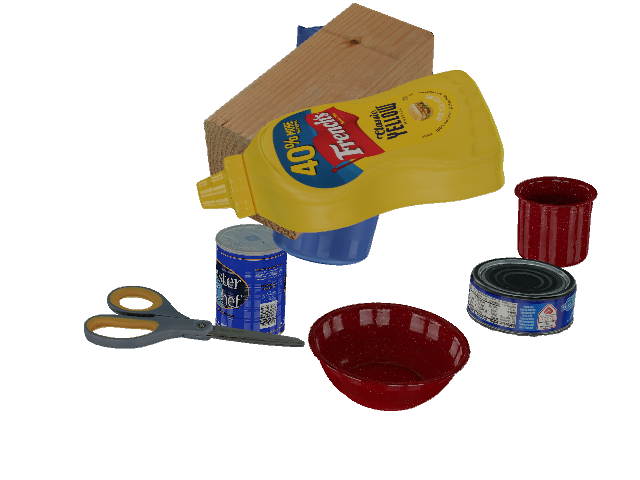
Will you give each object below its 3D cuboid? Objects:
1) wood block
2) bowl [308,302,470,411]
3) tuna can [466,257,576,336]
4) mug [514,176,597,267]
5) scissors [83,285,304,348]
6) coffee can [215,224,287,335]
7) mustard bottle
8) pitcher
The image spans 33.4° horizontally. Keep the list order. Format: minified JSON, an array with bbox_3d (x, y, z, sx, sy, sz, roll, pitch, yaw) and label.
[{"bbox_3d":[0.004,-0.107,0.910,0.091,0.090,0.205,27,51,25],"label":"wood block"},{"bbox_3d":[0.067,0.123,1.073,0.162,0.055,0.162,2,25,-1],"label":"bowl"},{"bbox_3d":[0.162,0.044,0.860,0.086,0.034,0.086,2,21,-1],"label":"tuna can"},{"bbox_3d":[0.279,-0.024,1.244,0.093,0.081,0.117,20,33,40],"label":"mug"},{"bbox_3d":[-0.120,0.073,1.009,0.201,0.016,0.096,-1,33,-8],"label":"scissors"},{"bbox_3d":[-0.099,0.060,1.524,0.103,0.140,0.103,2,22,-1],"label":"coffee can"},{"bbox_3d":[0.015,-0.051,0.690,0.191,0.096,0.058,-14,-42,-1],"label":"mustard bottle"},{"bbox_3d":[0.028,-0.099,1.126,0.145,0.243,0.149,9,16,-4],"label":"pitcher"}]
